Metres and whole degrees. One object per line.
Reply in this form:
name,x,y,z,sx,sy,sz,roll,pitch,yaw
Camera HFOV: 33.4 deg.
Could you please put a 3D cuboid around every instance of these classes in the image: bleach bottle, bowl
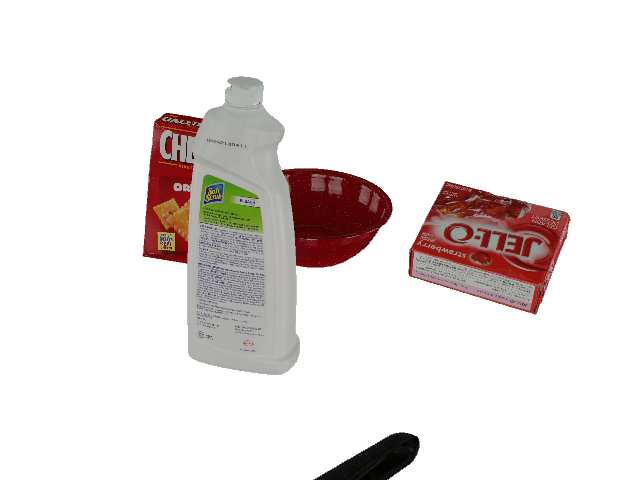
bleach bottle,-0.062,-0.013,0.911,0.102,0.251,0.068,8,23,9
bowl,-0.008,-0.018,1.109,0.162,0.055,0.162,3,29,-2

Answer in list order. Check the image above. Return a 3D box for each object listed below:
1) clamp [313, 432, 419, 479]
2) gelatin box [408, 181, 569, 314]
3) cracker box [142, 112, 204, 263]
clamp,-0.021,0.181,0.676,0.210,0.036,0.164,-2,28,4
gelatin box,0.111,0.003,0.703,0.089,0.030,0.073,16,47,17
cracker box,-0.172,-0.069,1.594,0.164,0.214,0.072,10,20,6
